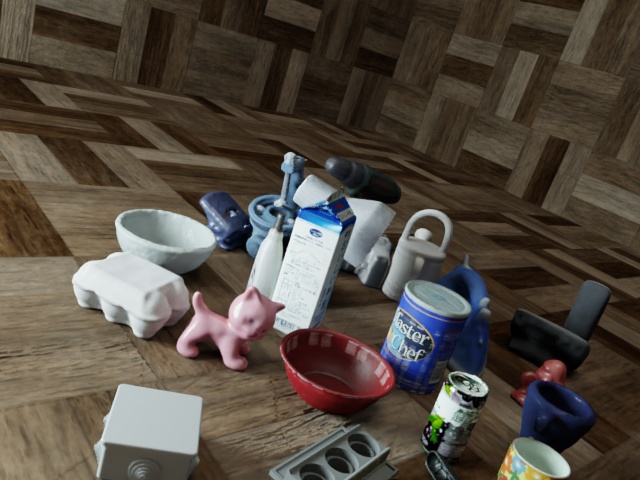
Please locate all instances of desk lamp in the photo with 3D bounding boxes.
[{"bbox_3d":[0.009,0.004,1.020,0.203,0.213,0.118,20,19,7],"label":"desk lamp"}]

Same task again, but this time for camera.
[{"bbox_3d":[0.076,0.020,1.213,0.137,0.101,0.143,15,19,-9],"label":"camera"}]

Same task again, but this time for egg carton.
[{"bbox_3d":[-0.261,0.073,0.800,0.150,0.069,0.107,23,19,14],"label":"egg carton"}]

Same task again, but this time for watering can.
[{"bbox_3d":[0.201,0.026,1.164,0.101,0.194,0.172,13,19,-15],"label":"watering can"}]

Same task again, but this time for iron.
[{"bbox_3d":[0.261,0.129,1.014,0.119,0.141,0.258,16,19,-7],"label":"iron"}]

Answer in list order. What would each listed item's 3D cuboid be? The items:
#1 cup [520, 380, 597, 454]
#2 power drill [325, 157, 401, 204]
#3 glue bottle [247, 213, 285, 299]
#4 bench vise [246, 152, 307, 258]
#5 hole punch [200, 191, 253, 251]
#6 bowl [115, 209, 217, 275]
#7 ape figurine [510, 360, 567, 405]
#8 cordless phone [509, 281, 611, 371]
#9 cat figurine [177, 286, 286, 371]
[{"bbox_3d":[0.305,0.256,0.772,0.091,0.095,0.118,31,23,34],"label":"cup"},{"bbox_3d":[0.081,-0.079,1.326,0.230,0.208,0.075,2,24,-39],"label":"power drill"},{"bbox_3d":[-0.083,0.037,0.905,0.037,0.173,0.078,12,20,-18],"label":"glue bottle"},{"bbox_3d":[-0.074,-0.082,1.174,0.121,0.220,0.207,18,19,-1],"label":"bench vise"},{"bbox_3d":[-0.187,-0.041,1.154,0.101,0.091,0.109,23,19,14],"label":"hole punch"},{"bbox_3d":[-0.262,0.013,0.960,0.167,0.075,0.167,16,19,-5],"label":"bowl"},{"bbox_3d":[0.354,0.228,0.899,0.076,0.092,0.078,19,19,2],"label":"ape figurine"},{"bbox_3d":[0.449,0.144,1.075,0.147,0.185,0.094,27,21,25],"label":"cordless phone"},{"bbox_3d":[-0.115,0.105,0.769,0.128,0.118,0.067,16,19,-7],"label":"cat figurine"}]
